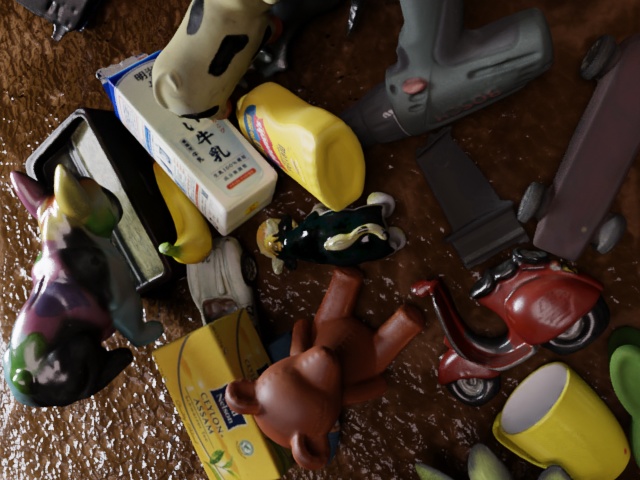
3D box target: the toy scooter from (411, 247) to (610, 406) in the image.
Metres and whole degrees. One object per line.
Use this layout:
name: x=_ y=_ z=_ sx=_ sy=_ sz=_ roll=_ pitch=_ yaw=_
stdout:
toy scooter: x=0.168 y=0.069 z=0.518 sx=0.184 sy=0.075 sz=0.135 roll=-42 pitch=86 yaw=25

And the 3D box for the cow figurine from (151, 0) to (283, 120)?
cow figurine: x=-0.086 y=-0.194 z=0.480 sx=0.085 sy=0.127 sz=0.195 roll=40 pitch=113 yaw=-2

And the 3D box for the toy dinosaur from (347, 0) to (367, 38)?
toy dinosaur: x=0.135 y=-0.336 z=0.411 sx=0.131 sy=0.192 sz=0.404 roll=41 pitch=108 yaw=13

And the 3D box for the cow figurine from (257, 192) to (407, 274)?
cow figurine: x=-0.002 y=0.000 z=0.563 sx=0.167 sy=0.098 sz=0.068 roll=-9 pitch=101 yaw=22

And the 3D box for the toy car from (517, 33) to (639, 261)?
toy car: x=0.250 y=-0.081 z=0.477 sx=0.089 sy=0.053 sz=0.202 roll=22 pitch=101 yaw=6

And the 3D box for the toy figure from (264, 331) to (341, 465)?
toy figure: x=-0.017 y=0.181 z=0.611 sx=0.058 sy=0.064 sz=0.154 roll=-28 pitch=90 yaw=28

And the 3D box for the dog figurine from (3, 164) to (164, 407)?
dog figurine: x=-0.267 y=0.035 z=0.557 sx=0.109 sy=0.191 sz=0.219 roll=-3 pitch=114 yaw=28

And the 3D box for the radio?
radio: x=-0.259 y=-0.035 z=0.669 sx=0.131 sy=0.073 sz=0.229 roll=-30 pitch=86 yaw=22

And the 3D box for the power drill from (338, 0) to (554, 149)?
power drill: x=0.071 y=-0.173 z=0.466 sx=0.232 sy=0.086 sz=0.207 roll=-13 pitch=136 yaw=23

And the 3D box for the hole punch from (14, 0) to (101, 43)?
hole punch: x=-0.318 y=-0.329 z=0.654 sx=0.115 sy=0.092 sz=0.142 roll=31 pitch=107 yaw=-18

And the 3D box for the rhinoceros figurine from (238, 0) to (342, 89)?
rhinoceros figurine: x=-0.058 y=-0.233 z=0.569 sx=0.190 sy=0.073 sz=0.112 roll=-33 pitch=96 yaw=20

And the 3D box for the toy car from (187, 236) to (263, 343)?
toy car: x=-0.108 y=0.095 z=0.639 sx=0.074 sy=0.056 sz=0.201 roll=-8 pitch=94 yaw=22

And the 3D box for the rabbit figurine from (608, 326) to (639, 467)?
rabbit figurine: x=0.319 y=0.135 z=0.445 sx=0.159 sy=0.121 sz=0.170 roll=37 pitch=106 yaw=20

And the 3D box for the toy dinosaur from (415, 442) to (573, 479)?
toy dinosaur: x=0.162 y=0.307 z=0.525 sx=0.198 sy=0.105 sz=0.471 roll=50 pitch=125 yaw=-1

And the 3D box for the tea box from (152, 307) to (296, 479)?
tea box: x=-0.096 y=0.171 z=0.577 sx=0.098 sy=0.068 sz=0.169 roll=-29 pitch=85 yaw=30

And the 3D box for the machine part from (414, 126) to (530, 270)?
machine part: x=0.141 y=-0.043 z=0.534 sx=0.084 sy=0.039 sz=0.139 roll=-29 pitch=88 yaw=27

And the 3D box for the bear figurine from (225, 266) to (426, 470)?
bear figurine: x=0.009 y=0.114 z=0.522 sx=0.120 sy=0.196 sz=0.132 roll=35 pitch=107 yaw=16
